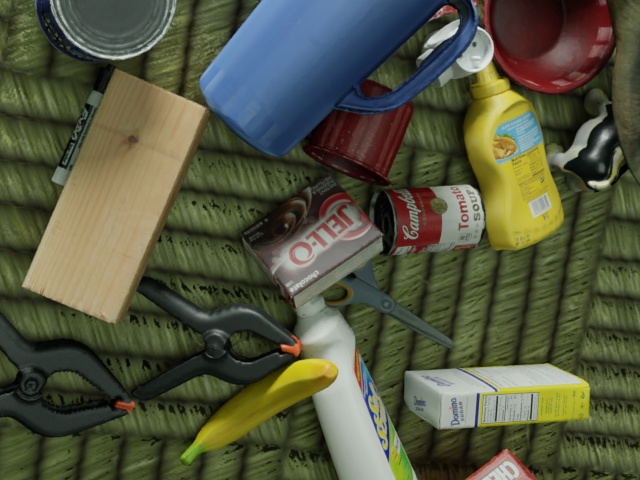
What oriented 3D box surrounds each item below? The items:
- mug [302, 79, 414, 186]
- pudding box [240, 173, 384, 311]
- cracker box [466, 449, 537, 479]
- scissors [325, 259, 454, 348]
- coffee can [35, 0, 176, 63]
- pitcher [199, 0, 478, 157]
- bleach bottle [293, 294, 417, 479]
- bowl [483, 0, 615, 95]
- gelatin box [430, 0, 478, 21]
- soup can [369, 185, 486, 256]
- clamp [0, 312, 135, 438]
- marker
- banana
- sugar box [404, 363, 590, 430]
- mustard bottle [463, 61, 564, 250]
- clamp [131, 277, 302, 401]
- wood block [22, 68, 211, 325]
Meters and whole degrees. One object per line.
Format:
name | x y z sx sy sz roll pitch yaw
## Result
mug | 0.030 -0.112 1.044 0.117 0.093 0.081 21 85 15
pudding box | -0.007 0.001 1.041 0.113 0.039 0.090 -35 63 -10
cracker box | 0.158 0.325 1.101 0.164 0.072 0.213 -36 144 -11
scissors | 0.066 0.045 1.111 0.201 0.016 0.096 16 93 -21
coffee can | -0.188 -0.205 0.918 0.102 0.140 0.103 -3 99 -19
pitcher | 0.013 -0.185 0.963 0.243 0.149 0.144 -46 131 15
bleach bottle | 0.028 0.169 1.072 0.068 0.102 0.251 -18 105 16
bowl | 0.229 -0.232 1.104 0.162 0.055 0.162 -3 99 -19
gelatin box | 0.108 -0.257 1.071 0.089 0.030 0.073 -20 104 -16
soup can | 0.109 -0.021 1.088 0.102 0.069 0.068 -4 99 -19
clamp | -0.273 0.121 0.993 0.209 0.036 0.164 10 95 -22
marker | -0.216 -0.106 0.988 0.020 0.020 0.121 23 90 -21
banana | -0.052 0.160 1.036 0.198 0.069 0.037 -36 109 25
sugar box | 0.186 0.165 1.129 0.176 0.093 0.048 -3 99 -18
mustard bottle | 0.194 -0.092 1.108 0.096 0.058 0.191 -27 106 -35
clamp | -0.105 0.089 1.025 0.171 0.039 0.120 -6 103 3
wood block | -0.180 -0.038 0.964 0.091 0.090 0.206 23 90 -5
